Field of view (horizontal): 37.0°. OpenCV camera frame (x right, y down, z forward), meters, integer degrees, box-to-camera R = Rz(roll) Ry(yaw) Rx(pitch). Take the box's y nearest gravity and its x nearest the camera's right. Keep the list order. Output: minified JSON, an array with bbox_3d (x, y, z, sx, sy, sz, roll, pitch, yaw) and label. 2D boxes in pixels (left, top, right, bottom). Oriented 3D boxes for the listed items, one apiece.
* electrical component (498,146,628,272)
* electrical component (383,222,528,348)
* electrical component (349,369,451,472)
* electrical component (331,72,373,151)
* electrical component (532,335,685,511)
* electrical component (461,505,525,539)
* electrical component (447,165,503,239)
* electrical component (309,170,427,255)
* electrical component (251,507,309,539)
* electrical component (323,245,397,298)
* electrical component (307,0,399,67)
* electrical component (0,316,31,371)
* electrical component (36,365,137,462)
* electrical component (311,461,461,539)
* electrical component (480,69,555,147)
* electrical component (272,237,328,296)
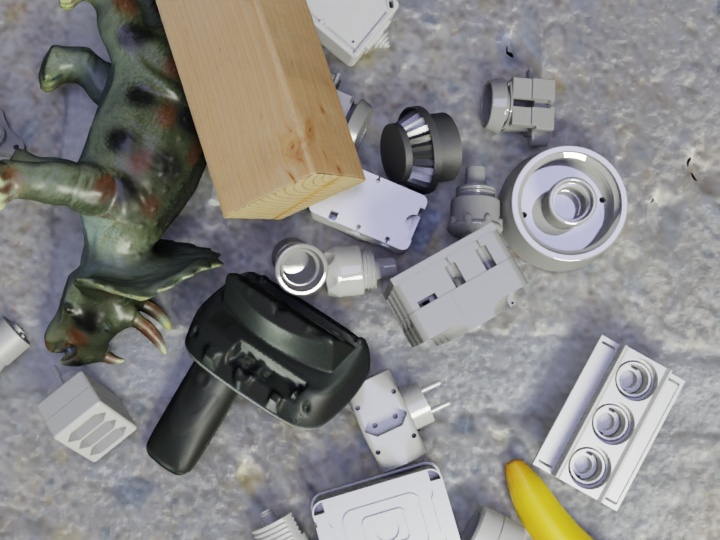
[{"bbox_3d":[0.175,-0.055,0.918,0.108,0.060,0.108,0,85,-1],"label":"electrical component"},{"bbox_3d":[0.074,0.020,0.865,0.089,0.150,0.061,-29,85,-3],"label":"electrical component"},{"bbox_3d":[0.037,0.119,0.909,0.079,0.043,0.077,-25,86,-3],"label":"electrical component"},{"bbox_3d":[-0.025,-0.127,0.921,0.057,0.058,0.078,23,85,3],"label":"electrical component"},{"bbox_3d":[0.205,0.127,0.903,0.079,0.063,0.121,29,85,1],"label":"electrical component"},{"bbox_3d":[0.103,0.274,0.893,0.074,0.052,0.138,28,86,1],"label":"electrical component"},{"bbox_3d":[0.099,-0.058,0.926,0.048,0.048,0.062,2,78,-1],"label":"electrical component"},{"bbox_3d":[0.006,-0.052,0.916,0.089,0.055,0.050,23,85,1],"label":"electrical component"},{"bbox_3d":[-0.061,0.237,0.897,0.043,0.043,0.081,-27,86,-3],"label":"electrical component"},{"bbox_3d":[0.000,0.000,0.918,0.062,0.043,0.043,-6,85,-3],"label":"electrical component"},{"bbox_3d":[-0.013,-0.222,0.931,0.096,0.061,0.061,39,87,-5],"label":"electrical component"},{"bbox_3d":[-0.312,0.070,0.907,0.065,0.044,0.044,-42,87,-9],"label":"electrical component"},{"bbox_3d":[-0.235,0.109,0.897,0.047,0.065,0.076,-39,58,-4],"label":"electrical component"},{"bbox_3d":[0.021,0.211,0.894,0.113,0.057,0.078,-16,86,-3],"label":"electrical component"},{"bbox_3d":[0.136,-0.141,0.933,0.055,0.048,0.066,3,85,-9],"label":"electrical component"},{"bbox_3d":[-0.054,-0.006,0.906,0.044,0.065,0.044,-2,101,-12],"label":"electrical component"}]
